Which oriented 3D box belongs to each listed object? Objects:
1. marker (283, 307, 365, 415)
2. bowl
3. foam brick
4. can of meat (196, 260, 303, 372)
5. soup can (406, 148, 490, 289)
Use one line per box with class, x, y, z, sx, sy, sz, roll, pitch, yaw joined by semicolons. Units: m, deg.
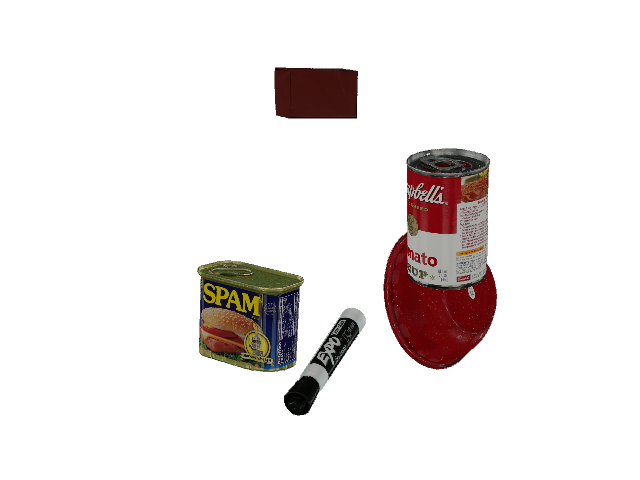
marker;0.004;0.083;0.736;0.020;0.020;0.121;0;25;23
bowl;0.144;0.059;1.171;0.161;0.162;0.055;0;-8;-43
foam brick;-0.005;-0.156;1.130;0.078;0.051;0.053;-2;12;-19
can of meat;-0.068;0.071;1.002;0.102;0.084;0.057;12;16;34
soup can;0.105;-0.018;0.885;0.068;0.102;0.068;-2;22;1
